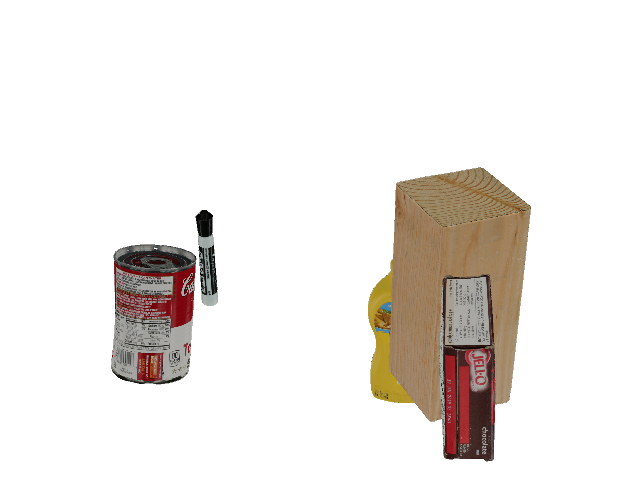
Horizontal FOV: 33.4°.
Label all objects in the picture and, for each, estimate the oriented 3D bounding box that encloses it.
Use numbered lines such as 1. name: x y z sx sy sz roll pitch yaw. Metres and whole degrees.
1. mustard bottle: 0.103 0.093 1.238 0.096 0.192 0.058 -1 23 6
2. pudding box: 0.104 0.087 0.752 0.039 0.090 0.113 0 24 5
3. soup can: -0.141 0.062 0.893 0.068 0.102 0.068 5 16 -1
4. marker: -0.127 0.020 1.198 0.020 0.121 0.020 0 32 0
5. wood block: 0.123 0.050 0.975 0.090 0.206 0.091 -11 31 -19
